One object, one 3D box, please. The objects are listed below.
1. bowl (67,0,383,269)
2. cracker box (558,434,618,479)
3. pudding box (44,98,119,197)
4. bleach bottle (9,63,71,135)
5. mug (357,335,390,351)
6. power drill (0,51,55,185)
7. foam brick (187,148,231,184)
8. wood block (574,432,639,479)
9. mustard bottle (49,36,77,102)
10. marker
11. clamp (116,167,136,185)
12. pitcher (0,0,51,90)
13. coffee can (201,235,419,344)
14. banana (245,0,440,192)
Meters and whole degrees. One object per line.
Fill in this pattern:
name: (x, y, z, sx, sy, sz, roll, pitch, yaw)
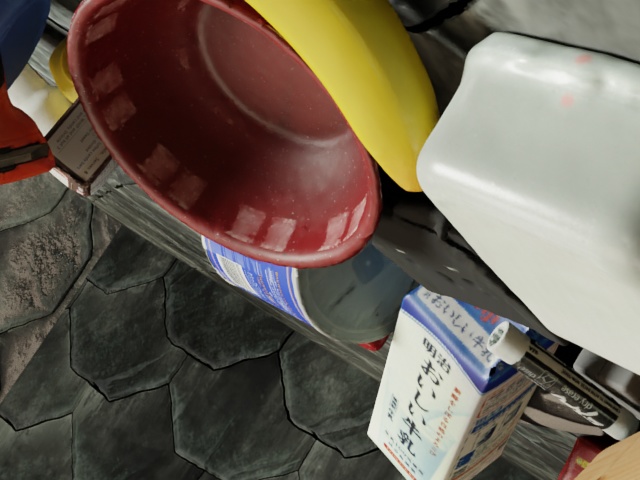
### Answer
bowl: (-0.032, -0.062, 0.481, 0.162, 0.055, 0.162, 25, 146, 18)
cracker box: (0.277, 0.208, 0.771, 0.164, 0.072, 0.213, 29, -171, 33)
pudding box: (-0.113, -0.079, 0.611, 0.039, 0.113, 0.090, 37, 171, -8)
bleach bottle: (-0.279, -0.146, 0.900, 0.251, 0.068, 0.102, 43, 172, 0)
mug: (0.035, 0.034, 0.834, 0.093, 0.081, 0.117, 34, 172, -8)
power drill: (-0.192, -0.122, 0.525, 0.185, 0.057, 0.187, 22, 128, 61)
foam brick: (-0.054, -0.069, 0.570, 0.051, 0.078, 0.053, 35, 173, 0)
wood block: (0.179, 0.126, 0.470, 0.090, 0.090, 0.206, 49, 153, 10)
mustard bottle: (-0.152, -0.109, 0.796, 0.096, 0.058, 0.191, 39, 173, 9)
marker: (0.143, 0.085, 0.577, 0.121, 0.020, 0.020, 35, 172, -9)
clamp: (-0.074, -0.053, 0.696, 0.120, 0.039, 0.172, -1, -174, -23)
pitcher: (-0.305, -0.192, 0.714, 0.243, 0.149, 0.145, 31, 158, -5)
coffee can: (-0.005, 0.001, 0.711, 0.102, 0.103, 0.140, 38, 171, -32)
banana: (-0.027, -0.090, 0.377, 0.197, 0.070, 0.037, 29, -153, -10)
